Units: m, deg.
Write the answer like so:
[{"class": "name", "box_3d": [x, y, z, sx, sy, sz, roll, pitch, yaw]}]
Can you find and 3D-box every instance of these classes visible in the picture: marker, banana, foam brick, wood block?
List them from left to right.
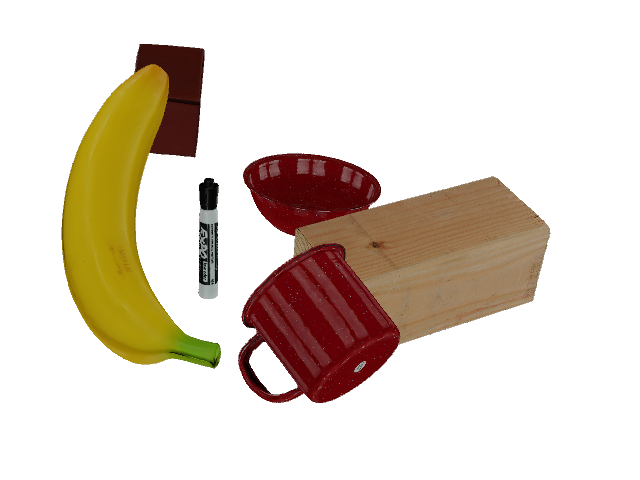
[{"class": "banana", "box_3d": [-0.101, -0.011, 0.556, 0.069, 0.198, 0.037, -8, -33, -10]}, {"class": "foam brick", "box_3d": [-0.118, -0.110, 0.825, 0.053, 0.051, 0.078, 5, 40, -7]}, {"class": "marker", "box_3d": [-0.107, -0.002, 1.024, 0.020, 0.121, 0.020, 2, 23, -1]}, {"class": "wood block", "box_3d": [0.086, 0.022, 0.941, 0.205, 0.090, 0.091, -15, 42, -23]}]

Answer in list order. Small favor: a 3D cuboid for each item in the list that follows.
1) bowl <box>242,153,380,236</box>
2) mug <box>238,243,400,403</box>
[{"class": "bowl", "box_3d": [-0.013, -0.046, 1.245, 0.162, 0.055, 0.162, 6, 27, -3]}, {"class": "mug", "box_3d": [-0.006, 0.070, 0.769, 0.117, 0.081, 0.093, -38, -22, 0]}]
